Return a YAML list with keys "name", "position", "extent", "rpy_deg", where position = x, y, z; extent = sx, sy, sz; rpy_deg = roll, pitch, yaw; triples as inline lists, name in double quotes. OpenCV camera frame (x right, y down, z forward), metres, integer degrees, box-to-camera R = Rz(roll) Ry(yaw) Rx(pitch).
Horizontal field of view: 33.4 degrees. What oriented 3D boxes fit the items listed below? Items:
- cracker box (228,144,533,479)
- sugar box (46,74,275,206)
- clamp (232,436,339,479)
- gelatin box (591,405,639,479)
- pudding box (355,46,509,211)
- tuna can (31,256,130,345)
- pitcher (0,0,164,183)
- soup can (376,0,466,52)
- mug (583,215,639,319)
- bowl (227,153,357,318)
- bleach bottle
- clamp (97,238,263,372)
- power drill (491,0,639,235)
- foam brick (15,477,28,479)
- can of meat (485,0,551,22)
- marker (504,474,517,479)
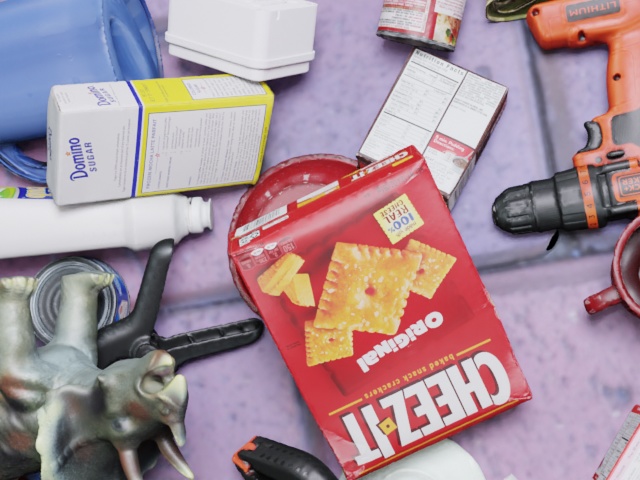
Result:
- name: "cracker box"
  position: [0.047, 0.058, 0.829]
  extent: [0.164, 0.072, 0.213]
  rpy_deg: [-25, 104, 4]
- name: "sugar box"
  position: [-0.131, -0.084, 0.867]
  extent: [0.176, 0.093, 0.048]
  rpy_deg: [-6, 41, -23]
- name: "clamp"
  position: [0.017, 0.221, 0.837]
  extent: [0.210, 0.165, 0.036]
  rpy_deg: [40, 50, 19]
- name: "gelatin box"
  position: [0.239, 0.172, 0.823]
  extent: [0.030, 0.073, 0.089]
  rpy_deg: [30, 89, 11]
- name: "pudding box"
  position: [0.094, -0.094, 0.891]
  extent: [0.090, 0.039, 0.113]
  rpy_deg: [26, 77, 12]
- name: "tuna can"
  position: [-0.212, 0.057, 0.935]
  extent: [0.086, 0.033, 0.086]
  rpy_deg: [-1, 83, 10]
- name: "pitcher"
  position: [-0.263, -0.135, 0.927]
  extent: [0.243, 0.145, 0.149]
  rpy_deg: [-10, 66, 12]
- name: "soup can"
  position: [0.090, -0.214, 0.887]
  extent: [0.068, 0.068, 0.102]
  rpy_deg: [13, 97, 11]
- name: "mug"
  position: [0.261, 0.029, 0.831]
  extent: [0.117, 0.081, 0.093]
  rpy_deg: [-28, 80, 5]
- name: "bowl"
  position: [-0.006, 0.001, 0.895]
  extent: [0.162, 0.055, 0.162]
  rpy_deg: [-1, 83, 10]
- name: "bleach bottle"
  position: [-0.217, -0.017, 0.922]
  extent: [0.251, 0.102, 0.068]
  rpy_deg: [-3, 100, 2]
- name: "clamp"
  position: [-0.135, 0.092, 0.907]
  extent: [0.120, 0.039, 0.171]
  rpy_deg: [37, 104, -13]
- name: "power drill"
  position: [0.220, -0.103, 0.869]
  extent: [0.184, 0.057, 0.187]
  rpy_deg: [-10, 83, 12]
- name: "foam brick"
  position: [-0.286, 0.209, 0.921]
  extent: [0.053, 0.051, 0.078]
  rpy_deg: [43, 92, 11]
- name: "can of meat"
  position: [0.184, -0.236, 0.890]
  extent: [0.102, 0.057, 0.084]
  rpy_deg: [-7, 80, 8]
- name: "marker"
  position: [0.190, 0.237, 0.851]
  extent: [0.020, 0.020, 0.121]
  rpy_deg: [-46, 78, 2]
